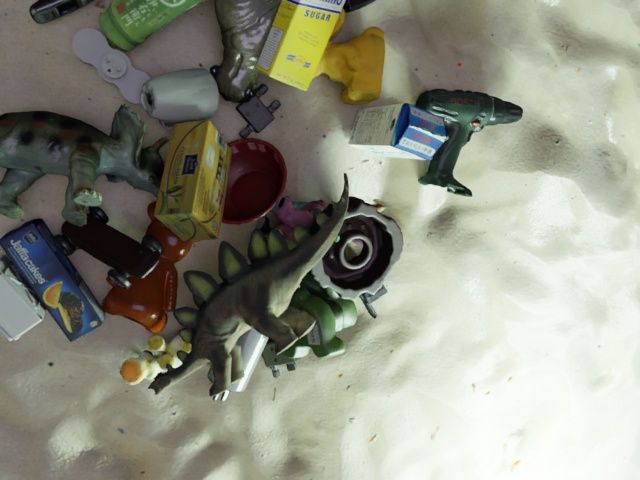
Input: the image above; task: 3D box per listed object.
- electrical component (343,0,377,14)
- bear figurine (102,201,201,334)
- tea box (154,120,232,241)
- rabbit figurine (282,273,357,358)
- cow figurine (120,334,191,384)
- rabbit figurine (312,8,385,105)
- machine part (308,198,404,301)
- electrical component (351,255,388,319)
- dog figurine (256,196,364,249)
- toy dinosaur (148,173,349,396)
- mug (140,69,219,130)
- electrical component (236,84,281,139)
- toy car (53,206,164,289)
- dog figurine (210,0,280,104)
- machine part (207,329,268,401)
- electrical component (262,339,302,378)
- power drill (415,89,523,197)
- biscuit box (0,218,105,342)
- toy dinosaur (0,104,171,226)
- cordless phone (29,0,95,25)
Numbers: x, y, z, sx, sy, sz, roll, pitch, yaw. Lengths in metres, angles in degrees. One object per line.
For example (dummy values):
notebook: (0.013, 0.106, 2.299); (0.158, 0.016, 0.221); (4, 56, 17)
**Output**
electrical component: (0.049, -0.471, 0.935); (0.115, 0.058, 0.134); (-27, 108, -10)
bear figurine: (-0.281, 0.046, 0.912); (0.120, 0.132, 0.196); (24, 68, -10)
tea box: (-0.198, -0.093, 0.858); (0.068, 0.098, 0.169); (-2, 63, 16)
rabbit figurine: (0.002, 0.135, 1.020); (0.170, 0.121, 0.159); (-11, 84, -55)
cow figurine: (-0.266, 0.208, 0.960); (0.167, 0.098, 0.068); (-24, 67, -10)
rabbit figurine: (0.023, -0.317, 0.931); (0.173, 0.122, 0.162); (3, 109, 0)
machine part: (0.055, 0.015, 0.936); (0.179, 0.056, 0.179); (-7, 108, -22)
electrical component: (0.096, 0.095, 1.061); (0.048, 0.075, 0.119); (-35, 106, -8)
dog figurine: (-0.002, -0.003, 0.992); (0.219, 0.109, 0.191); (18, 94, -24)
toy dinosaur: (-0.104, 0.091, 0.862); (0.471, 0.105, 0.198); (-38, 87, 6)
mug: (-0.234, -0.223, 0.865); (0.107, 0.109, 0.081); (-18, 70, -43)
electrical component: (-0.116, -0.225, 0.948); (0.094, 0.021, 0.063); (-44, 111, -5)
toy car: (-0.331, 0.011, 0.847); (0.089, 0.202, 0.053); (-51, 151, -29)
dog figurine: (-0.141, -0.337, 0.863); (0.172, 0.121, 0.190); (34, 90, -22)
machine part: (-0.141, 0.190, 0.997); (0.079, 0.079, 0.243); (24, 94, -22)
electrical component: (-0.072, 0.211, 1.046); (0.078, 0.045, 0.102); (-19, 106, 15)
power drill: (0.288, -0.192, 1.065); (0.232, 0.086, 0.207); (11, 101, -19)
biscuit box: (-0.434, 0.065, 0.879); (0.063, 0.059, 0.202); (-30, 109, -11)
toy dinosaur: (-0.418, -0.133, 0.814); (0.405, 0.131, 0.192); (10, 61, -9)
cordless phone: (-0.343, -0.382, 0.769); (0.184, 0.147, 0.088); (-37, 102, -11)
